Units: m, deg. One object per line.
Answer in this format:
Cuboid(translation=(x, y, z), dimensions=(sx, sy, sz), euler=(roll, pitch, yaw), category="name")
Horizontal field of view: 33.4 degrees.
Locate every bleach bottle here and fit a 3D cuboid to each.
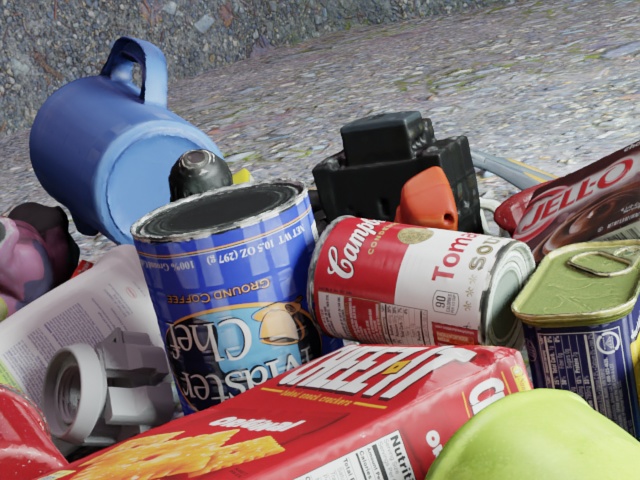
Cuboid(translation=(-0.190, 0.094, 0.651), dimensions=(0.250, 0.102, 0.068), euler=(-31, -8, -46), category="bleach bottle")

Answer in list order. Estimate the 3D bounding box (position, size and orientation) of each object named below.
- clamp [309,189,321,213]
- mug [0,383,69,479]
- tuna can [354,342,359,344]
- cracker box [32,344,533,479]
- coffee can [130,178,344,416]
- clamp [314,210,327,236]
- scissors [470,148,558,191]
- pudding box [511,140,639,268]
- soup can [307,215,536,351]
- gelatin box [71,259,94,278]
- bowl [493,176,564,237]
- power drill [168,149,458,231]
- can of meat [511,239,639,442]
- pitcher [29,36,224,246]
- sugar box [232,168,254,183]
Cuboid(translation=(0.019, -0.037, 1.061), dimensions=(0.120, 0.039, 0.172), euler=(-19, 16, -17), category="clamp")
Cuboid(translation=(-0.172, 0.116, 0.533), dimensions=(0.093, 0.117, 0.082), euler=(-23, 23, -24), category="mug")
Cuboid(translation=(0.062, 0.044, 0.635), dimensions=(0.086, 0.086, 0.033), euler=(-11, 14, 8), category="tuna can")
Cuboid(translation=(-0.032, 0.110, 0.455), dimensions=(0.213, 0.072, 0.164), euler=(-21, 5, -23), category="cracker box")
Cuboid(translation=(-0.041, 0.046, 0.612), dimensions=(0.103, 0.140, 0.103), euler=(-13, 15, 3), category="coffee can")
Cuboid(translation=(-0.005, 0.006, 0.929), dimensions=(0.209, 0.036, 0.165), euler=(-22, 18, -16), category="clamp")
Cuboid(translation=(0.142, -0.064, 0.914), dimensions=(0.201, 0.016, 0.096), euler=(14, 18, -29), category="scissors")
Cuboid(translation=(0.162, -0.010, 0.617), dimensions=(0.114, 0.039, 0.090), euler=(-26, 24, 46), category="pudding box")
Cuboid(translation=(0.053, 0.027, 0.558), dimensions=(0.102, 0.068, 0.068), euler=(9, 25, 31), category="soup can")
Cuboid(translation=(-0.167, 0.047, 0.862), dimensions=(0.073, 0.030, 0.089), euler=(19, 8, -8), category="gelatin box")
Cuboid(translation=(0.207, -0.007, 0.753), dimensions=(0.162, 0.055, 0.162), euler=(-13, 15, 3), category="bowl")
Cuboid(translation=(-0.005, 0.001, 0.720), dimensions=(0.187, 0.184, 0.057), euler=(-7, 49, -3), category="power drill")
Cuboid(translation=(0.138, 0.056, 0.529), dimensions=(0.058, 0.084, 0.102), euler=(-5, 17, 27), category="can of meat")
Cuboid(translation=(-0.160, -0.073, 0.902), dimensions=(0.145, 0.149, 0.243), euler=(-35, 24, -12), category="pitcher")
Cuboid(translation=(-0.087, 0.009, 0.872), dimensions=(0.093, 0.048, 0.176), euler=(-32, 21, 9), category="sugar box")
